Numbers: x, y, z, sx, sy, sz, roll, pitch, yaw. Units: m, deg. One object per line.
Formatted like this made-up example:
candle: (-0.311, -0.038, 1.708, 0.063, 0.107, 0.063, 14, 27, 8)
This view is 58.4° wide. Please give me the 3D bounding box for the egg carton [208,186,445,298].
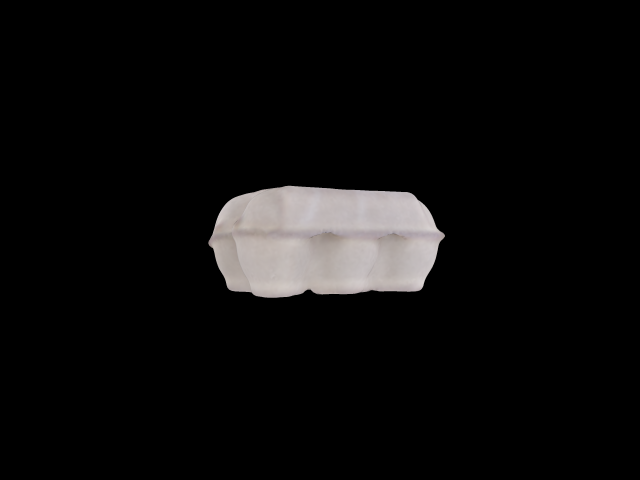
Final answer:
egg carton: (0.004, 0.001, 0.400, 0.151, 0.069, 0.107, 0, 0, -28)
